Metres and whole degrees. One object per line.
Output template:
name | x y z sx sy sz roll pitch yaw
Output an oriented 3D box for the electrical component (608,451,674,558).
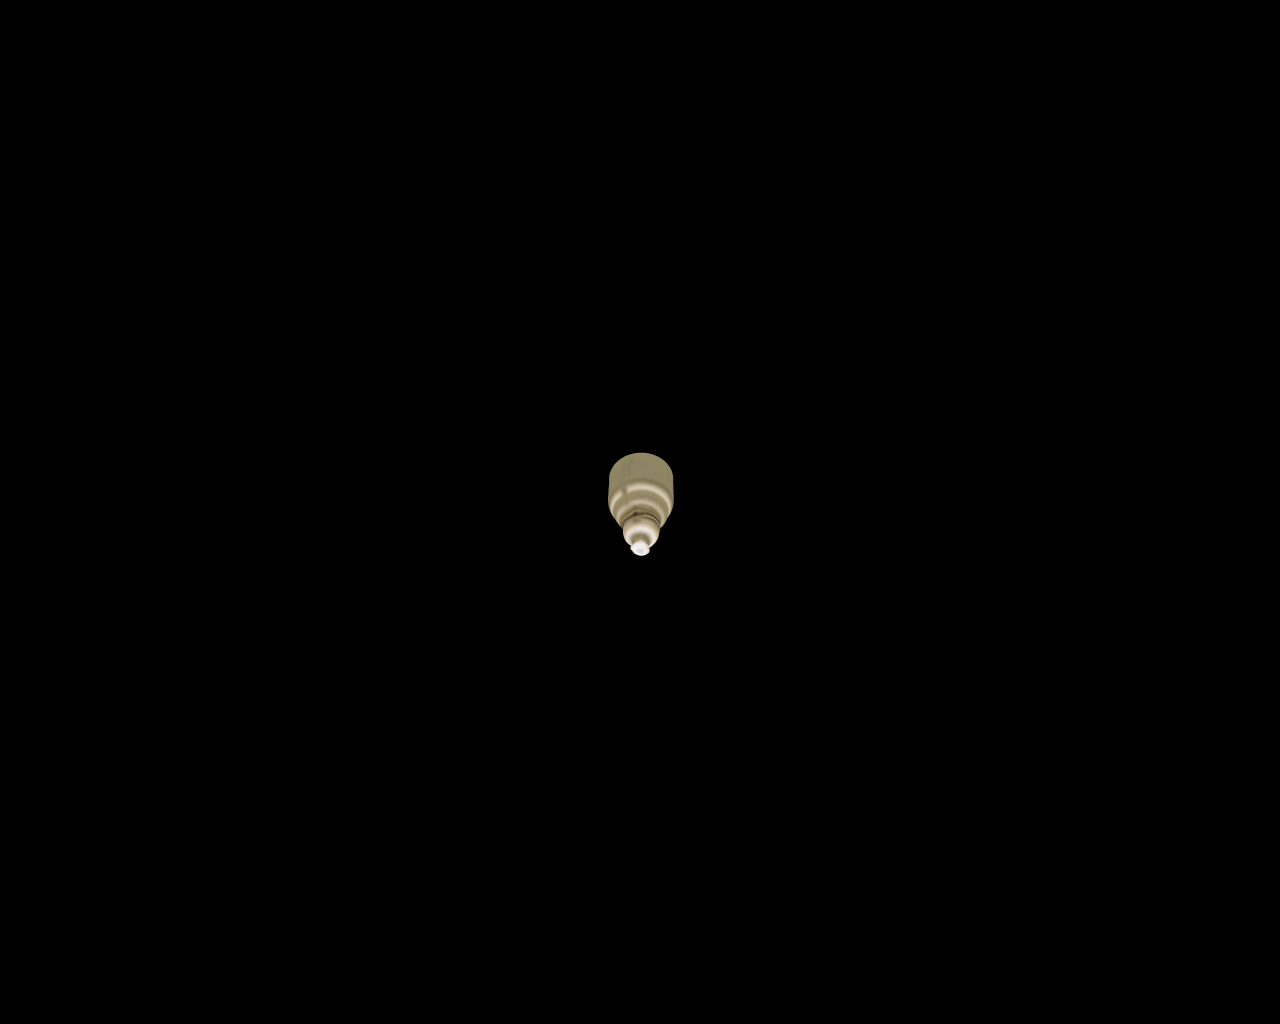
electrical component | 0.001 -0.003 0.650 0.040 0.040 0.078 0 40 0
